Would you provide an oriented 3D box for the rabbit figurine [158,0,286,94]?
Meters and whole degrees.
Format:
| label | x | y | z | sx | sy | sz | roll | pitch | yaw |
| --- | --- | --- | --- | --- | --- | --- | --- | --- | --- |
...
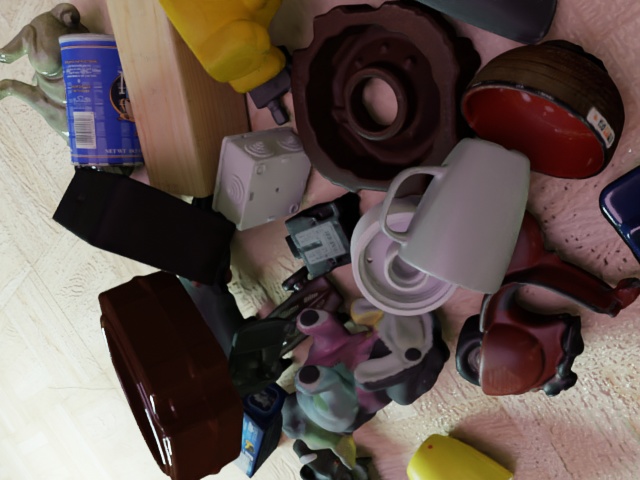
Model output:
| label | x | y | z | sx | sy | sz | roll | pitch | yaw |
| --- | --- | --- | --- | --- | --- | --- | --- | --- | --- |
| rabbit figurine | -0.051 | -0.234 | 0.468 | 0.173 | 0.122 | 0.162 | -32 | 83 | 14 |

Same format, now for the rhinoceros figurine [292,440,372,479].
| label | x | y | z | sx | sy | sz | roll | pitch | yaw |
| --- | --- | --- | --- | --- | --- | --- | --- | --- | --- |
| rhinoceros figurine | 0.036 | 0.332 | 0.710 | 0.190 | 0.073 | 0.112 | 45 | 132 | 9 |

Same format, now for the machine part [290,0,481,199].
| label | x | y | z | sx | sy | sz | roll | pitch | yaw |
| --- | --- | --- | --- | --- | --- | --- | --- | --- | --- |
| machine part | 0.055 | -0.124 | 0.479 | 0.180 | 0.056 | 0.179 | 17 | 122 | 29 |

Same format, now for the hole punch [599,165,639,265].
| label | x | y | z | sx | sy | sz | roll | pitch | yaw |
| --- | --- | --- | --- | --- | --- | --- | --- | --- | --- |
| hole punch | 0.264 | -0.007 | 0.348 | 0.142 | 0.092 | 0.116 | -37 | 90 | 21 |

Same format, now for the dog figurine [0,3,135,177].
| label | x | y | z | sx | sy | sz | roll | pitch | yaw |
| --- | --- | --- | --- | --- | --- | --- | --- | --- | --- |
| dog figurine | -0.297 | -0.178 | 0.693 | 0.190 | 0.121 | 0.172 | 42 | 135 | -7 |

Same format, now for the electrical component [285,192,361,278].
| label | x | y | z | sx | sy | sz | roll | pitch | yaw |
| --- | --- | --- | --- | --- | --- | --- | --- | --- | --- |
| electrical component | -0.001 | -0.002 | 0.587 | 0.119 | 0.048 | 0.074 | -16 | 102 | 38 |

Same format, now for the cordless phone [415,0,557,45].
| label | x | y | z | sx | sy | sz | roll | pitch | yaw |
| --- | --- | --- | --- | --- | --- | --- | --- | --- | --- |
| cordless phone | 0.099 | -0.229 | 0.382 | 0.184 | 0.146 | 0.089 | 21 | 168 | -9 |

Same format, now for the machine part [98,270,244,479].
| label | x | y | z | sx | sy | sz | roll | pitch | yaw |
| --- | --- | --- | --- | --- | --- | --- | --- | --- | --- |
| machine part | -0.168 | 0.151 | 0.591 | 0.201 | 0.087 | 0.201 | 49 | 145 | 32 |

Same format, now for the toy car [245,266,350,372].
| label | x | y | z | sx | sy | sz | roll | pitch | yaw |
| --- | --- | --- | --- | --- | --- | --- | --- | --- | --- |
| toy car | -0.043 | 0.109 | 0.671 | 0.089 | 0.053 | 0.202 | 53 | 133 | 7 |

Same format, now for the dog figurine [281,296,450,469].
| label | x | y | z | sx | sy | sz | roll | pitch | yaw |
| --- | --- | --- | --- | --- | --- | --- | --- | --- | --- |
| dog figurine | 0.044 | 0.169 | 0.600 | 0.192 | 0.108 | 0.219 | -9 | 135 | 1 |

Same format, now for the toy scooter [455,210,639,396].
| label | x | y | z | sx | sy | sz | roll | pitch | yaw |
| --- | --- | --- | --- | --- | --- | --- | --- | --- | --- |
| toy scooter | 0.192 | 0.066 | 0.464 | 0.135 | 0.075 | 0.183 | 12 | 114 | 29 |

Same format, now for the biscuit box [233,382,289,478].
| label | x | y | z | sx | sy | sz | roll | pitch | yaw |
| --- | --- | --- | --- | --- | --- | --- | --- | --- | --- |
| biscuit box | -0.089 | 0.258 | 0.742 | 0.059 | 0.063 | 0.202 | 36 | 142 | 16 |

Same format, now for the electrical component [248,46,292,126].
| label | x | y | z | sx | sy | sz | roll | pitch | yaw |
| --- | --- | --- | --- | --- | --- | --- | --- | --- | --- |
| electrical component | -0.049 | -0.168 | 0.554 | 0.063 | 0.021 | 0.094 | -26 | 95 | 41 |

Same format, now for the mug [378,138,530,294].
| label | x | y | z | sx | sy | sz | roll | pitch | yaw |
| --- | --- | --- | --- | --- | --- | --- | --- | --- | --- |
| mug | 0.106 | -0.027 | 0.417 | 0.110 | 0.081 | 0.107 | 21 | 99 | -3 |

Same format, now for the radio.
| label | x | y | z | sx | sy | sz | roll | pitch | yaw |
| --- | --- | --- | --- | --- | --- | --- | --- | --- | --- |
| radio | -0.195 | -0.019 | 0.580 | 0.230 | 0.131 | 0.073 | 16 | 82 | 55 |

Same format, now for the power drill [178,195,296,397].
| label | x | y | z | sx | sy | sz | roll | pitch | yaw |
| --- | --- | --- | --- | --- | --- | --- | --- | --- | --- |
| power drill | -0.116 | 0.067 | 0.643 | 0.208 | 0.086 | 0.231 | 38 | 123 | 40 |
